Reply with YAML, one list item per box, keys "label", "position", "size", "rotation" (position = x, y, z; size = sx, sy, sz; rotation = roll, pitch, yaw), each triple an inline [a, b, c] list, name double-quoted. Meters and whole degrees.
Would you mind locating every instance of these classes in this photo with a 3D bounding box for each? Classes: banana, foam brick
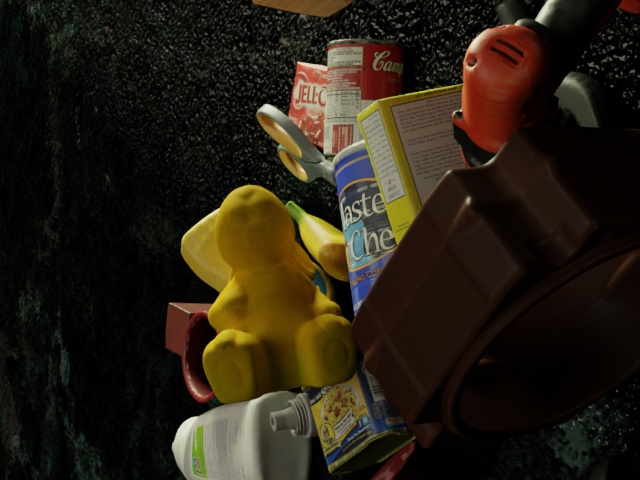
- label: "banana"
  position: [0.009, 0.009, 0.952]
  size: [0.037, 0.069, 0.198]
  rotation: [-60, 16, 3]
- label: "foam brick"
  position: [-0.122, 0.099, 1.163]
  size: [0.053, 0.078, 0.051]
  rotation: [17, 101, 57]

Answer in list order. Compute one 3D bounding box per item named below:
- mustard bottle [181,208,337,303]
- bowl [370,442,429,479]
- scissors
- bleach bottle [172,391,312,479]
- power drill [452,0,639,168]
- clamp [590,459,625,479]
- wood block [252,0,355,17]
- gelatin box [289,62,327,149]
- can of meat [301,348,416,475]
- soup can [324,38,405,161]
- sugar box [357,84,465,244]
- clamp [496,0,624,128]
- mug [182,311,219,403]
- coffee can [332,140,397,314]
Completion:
- label: "mustard bottle"
  position: [-0.041, 0.051, 1.009]
  size: [0.192, 0.096, 0.058]
  rotation: [50, 157, 15]
- label: "bowl"
  position: [0.043, 0.242, 0.862]
  size: [0.055, 0.161, 0.162]
  rotation: [41, 131, 6]
- label: "scissors"
  position: [0.010, -0.056, 1.009]
  size: [0.202, 0.016, 0.096]
  rotation: [44, 165, 24]
- label: "bleach bottle"
  position: [-0.097, 0.214, 1.131]
  size: [0.251, 0.068, 0.102]
  rotation: [-16, 73, 59]
- label: "power drill"
  position: [0.152, -0.114, 0.654]
  size: [0.057, 0.184, 0.187]
  rotation: [34, 76, 18]
- label: "clamp"
  position: [0.170, 0.252, 0.672]
  size: [0.210, 0.036, 0.165]
  rotation: [-50, 37, 14]
- label: "wood block"
  position: [0.024, -0.279, 0.945]
  size: [0.207, 0.090, 0.091]
  rotation: [-16, 74, 57]
- label: "gelatin box"
  position: [0.003, -0.128, 1.023]
  size: [0.089, 0.030, 0.073]
  rotation: [29, 112, 54]
- label: "can of meat"
  position: [0.035, 0.148, 0.930]
  size: [0.102, 0.057, 0.084]
  rotation: [-47, 52, 46]
- label: "soup can"
  position: [0.038, -0.120, 0.932]
  size: [0.069, 0.068, 0.102]
  rotation: [4, 91, 58]
- label: "sugar box"
  position: [0.098, -0.021, 0.772]
  size: [0.048, 0.093, 0.176]
  rotation: [-22, 82, 66]
- label: "clamp"
  position: [0.157, -0.084, 0.771]
  size: [0.171, 0.039, 0.120]
  rotation: [-120, 35, -42]
- label: "mug"
  position: [-0.080, 0.118, 1.090]
  size: [0.117, 0.081, 0.093]
  rotation: [-14, 76, 57]
- label: "coffee can"
  position: [0.069, -0.003, 0.843]
  size: [0.103, 0.102, 0.140]
  rotation: [-28, 65, 54]
